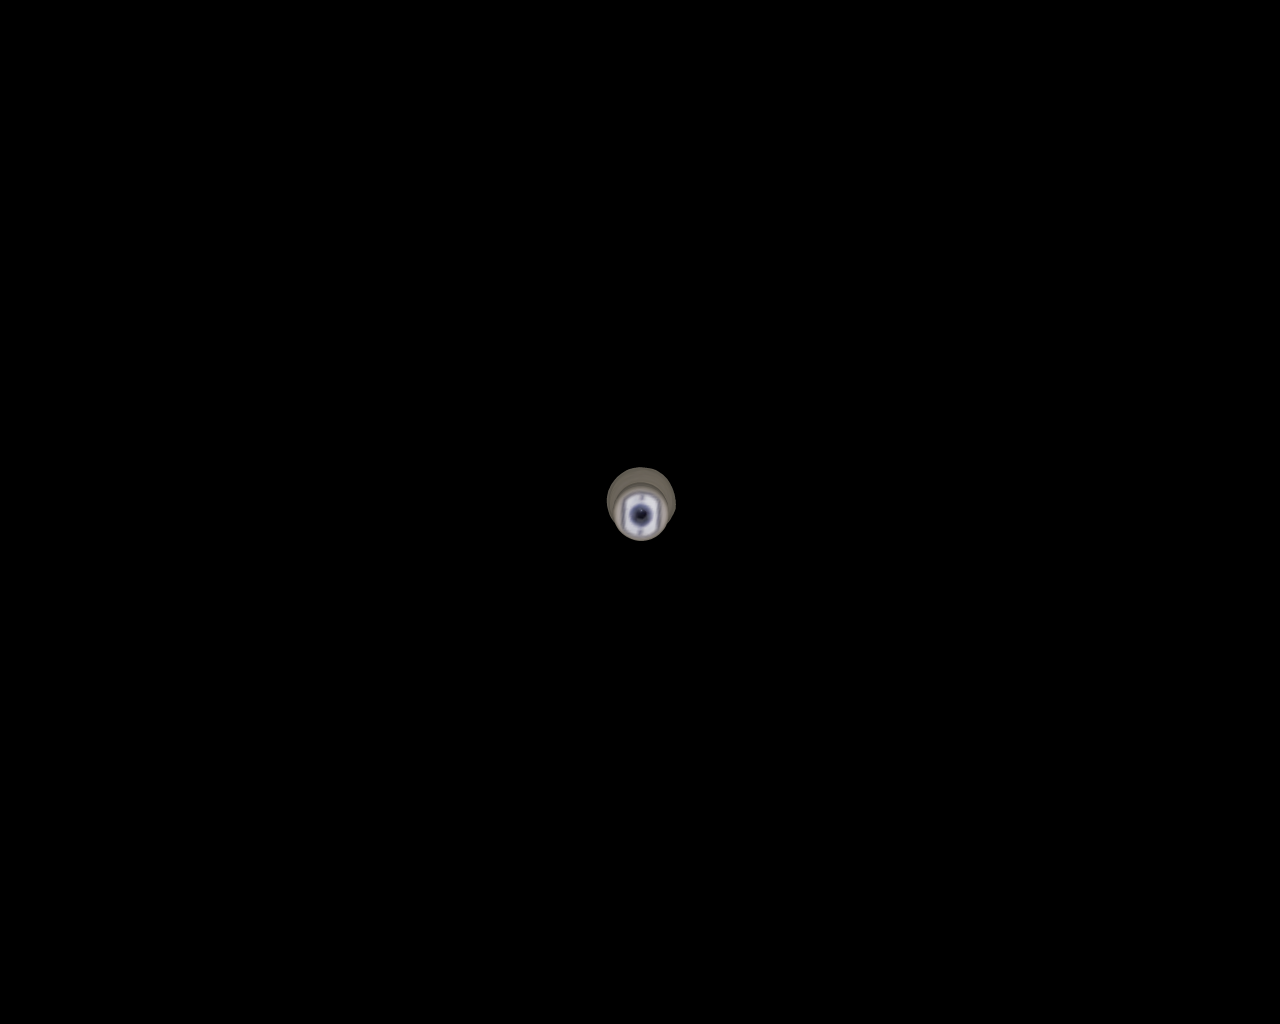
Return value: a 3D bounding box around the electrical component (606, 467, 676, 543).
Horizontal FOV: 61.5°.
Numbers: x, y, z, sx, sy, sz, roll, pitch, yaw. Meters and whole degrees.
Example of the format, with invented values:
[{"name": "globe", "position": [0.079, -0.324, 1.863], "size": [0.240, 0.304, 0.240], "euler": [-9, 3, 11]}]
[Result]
[{"name": "electrical component", "position": [0.001, -0.003, 0.650], "size": [0.044, 0.044, 0.065], "euler": [0, 8, 0]}]
